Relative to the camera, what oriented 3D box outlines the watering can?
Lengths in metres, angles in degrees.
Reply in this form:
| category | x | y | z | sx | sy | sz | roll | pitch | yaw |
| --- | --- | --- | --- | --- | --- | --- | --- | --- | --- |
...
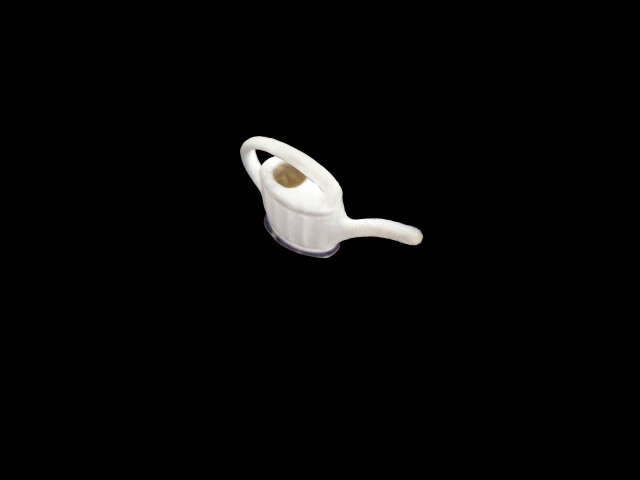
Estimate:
| category | x | y | z | sx | sy | sz | roll | pitch | yaw |
| --- | --- | --- | --- | --- | --- | --- | --- | --- | --- |
| watering can | 0.003 | -0.043 | 0.850 | 0.350 | 0.105 | 0.219 | 34 | -26 | 20 |
